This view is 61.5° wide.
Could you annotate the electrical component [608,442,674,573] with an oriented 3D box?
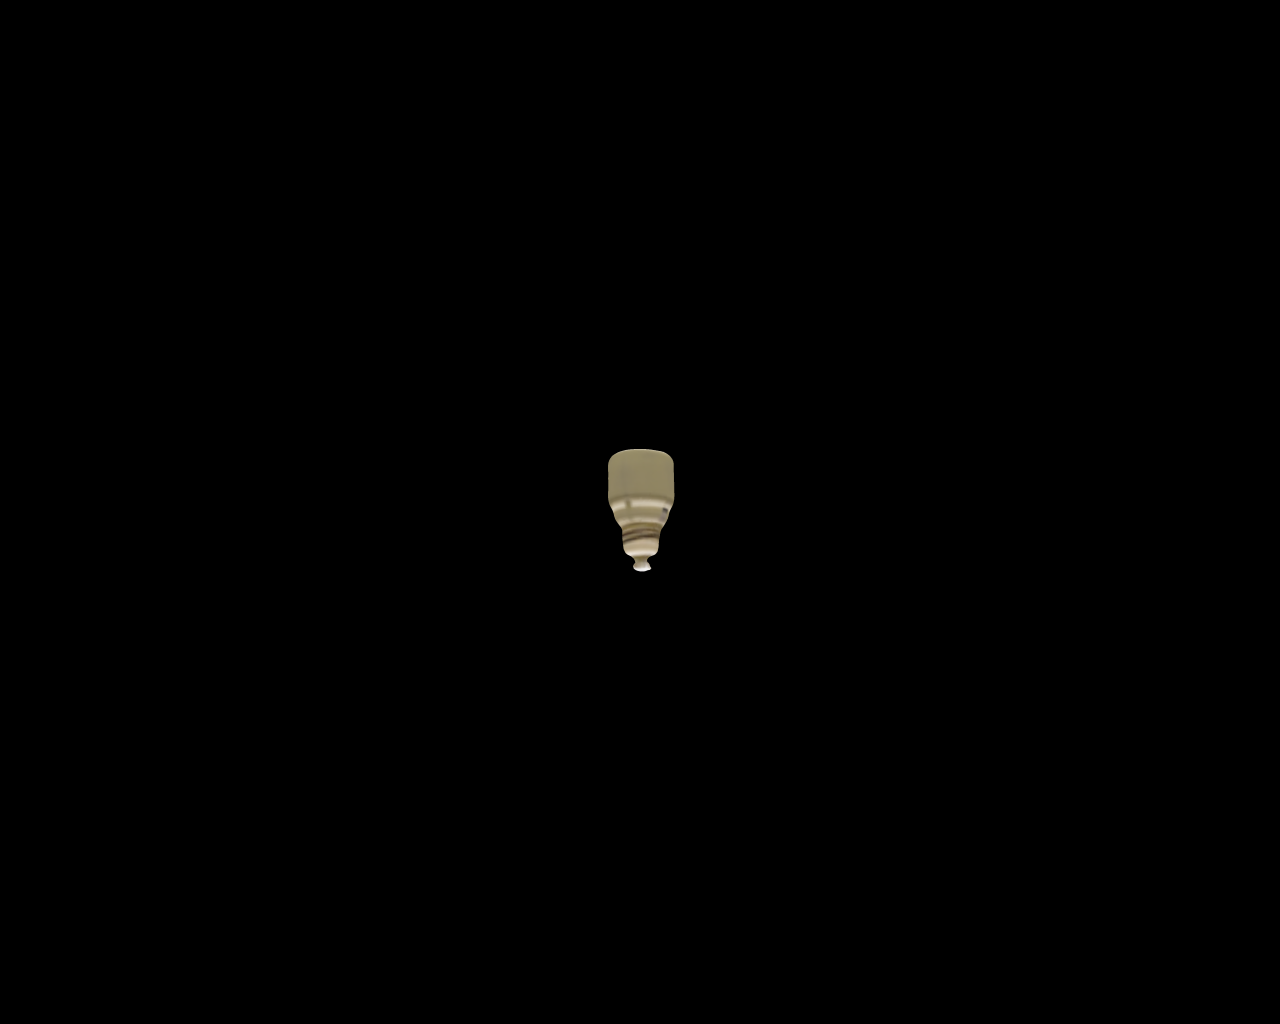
[{"bbox_3d":[0.001,-0.003,0.650,0.040,0.078,0.040,0,-13,0],"label":"electrical component"}]
